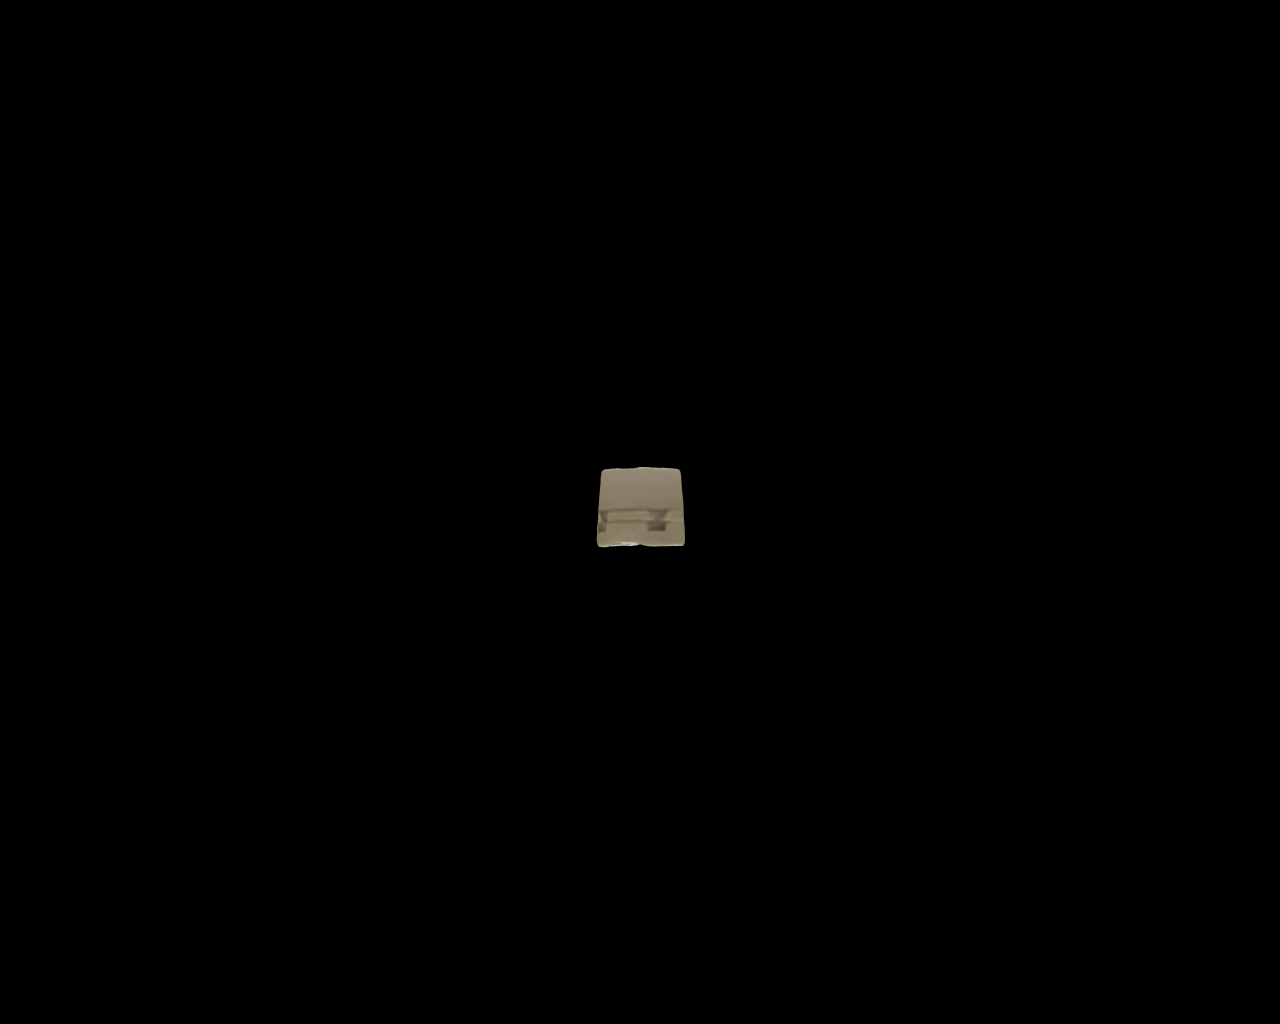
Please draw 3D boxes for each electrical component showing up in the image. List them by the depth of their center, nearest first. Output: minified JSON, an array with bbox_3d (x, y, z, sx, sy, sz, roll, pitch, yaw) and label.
[{"bbox_3d":[0.001,-0.003,0.650,0.055,0.047,0.055,0,-2,0],"label":"electrical component"}]
